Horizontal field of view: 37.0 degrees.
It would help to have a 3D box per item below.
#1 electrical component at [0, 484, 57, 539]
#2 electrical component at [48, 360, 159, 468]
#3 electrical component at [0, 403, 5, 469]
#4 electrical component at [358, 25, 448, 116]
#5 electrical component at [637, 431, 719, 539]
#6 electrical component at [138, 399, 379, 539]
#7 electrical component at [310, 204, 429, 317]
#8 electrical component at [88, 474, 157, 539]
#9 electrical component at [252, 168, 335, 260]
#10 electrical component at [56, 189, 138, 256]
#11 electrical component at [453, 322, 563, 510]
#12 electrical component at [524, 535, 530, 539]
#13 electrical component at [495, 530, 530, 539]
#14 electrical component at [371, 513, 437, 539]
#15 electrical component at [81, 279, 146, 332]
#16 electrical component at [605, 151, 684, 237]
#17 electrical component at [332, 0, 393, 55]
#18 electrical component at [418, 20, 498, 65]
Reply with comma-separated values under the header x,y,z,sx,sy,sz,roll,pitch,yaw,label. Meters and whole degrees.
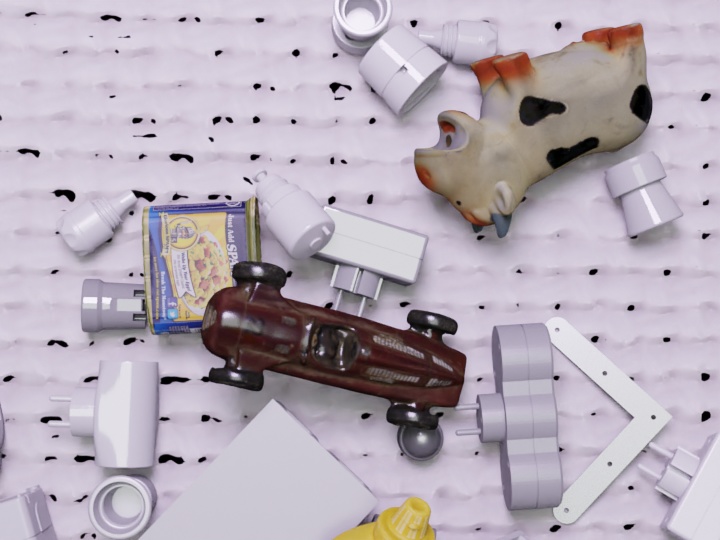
x,y,z,sx,sy,sz,roll,pitch,yaw,label
-0.273,0.201,0.774,0.096,0.061,0.061,-17,86,-5,electrical component
-0.191,0.105,0.796,0.079,0.043,0.077,2,85,-3,electrical component
-0.298,0.110,0.784,0.059,0.053,0.095,-13,86,-4,electrical component
0.032,-0.155,0.828,0.047,0.055,0.055,44,84,5,electrical component
0.249,0.159,0.816,0.076,0.047,0.083,29,83,14,electrical component
-0.090,0.197,0.785,0.105,0.060,0.186,44,84,1,electrical component
0.000,0.000,0.815,0.083,0.047,0.075,17,85,-3,electrical component
-0.169,0.168,0.781,0.044,0.065,0.044,0,85,-2,electrical component
-0.052,-0.043,0.778,0.040,0.040,0.078,-38,67,-6,electrical component
-0.196,-0.039,0.814,0.061,0.035,0.035,-35,88,-8,electrical component
0.108,0.111,0.808,0.074,0.052,0.138,-4,85,-1,electrical component
0.133,0.238,0.801,0.077,0.044,0.079,-28,90,-5,electrical component
0.070,0.278,0.734,0.060,0.105,0.186,34,100,26,electrical component
0.026,0.211,0.794,0.047,0.055,0.055,17,84,2,electrical component
-0.184,0.027,0.806,0.046,0.040,0.040,1,85,-9,electrical component
0.219,-0.059,0.834,0.045,0.045,0.055,-22,86,-5,electrical component
0.001,-0.193,0.828,0.045,0.055,0.045,0,85,-3,electrical component
0.076,-0.179,0.842,0.061,0.035,0.035,7,84,0,electrical component
